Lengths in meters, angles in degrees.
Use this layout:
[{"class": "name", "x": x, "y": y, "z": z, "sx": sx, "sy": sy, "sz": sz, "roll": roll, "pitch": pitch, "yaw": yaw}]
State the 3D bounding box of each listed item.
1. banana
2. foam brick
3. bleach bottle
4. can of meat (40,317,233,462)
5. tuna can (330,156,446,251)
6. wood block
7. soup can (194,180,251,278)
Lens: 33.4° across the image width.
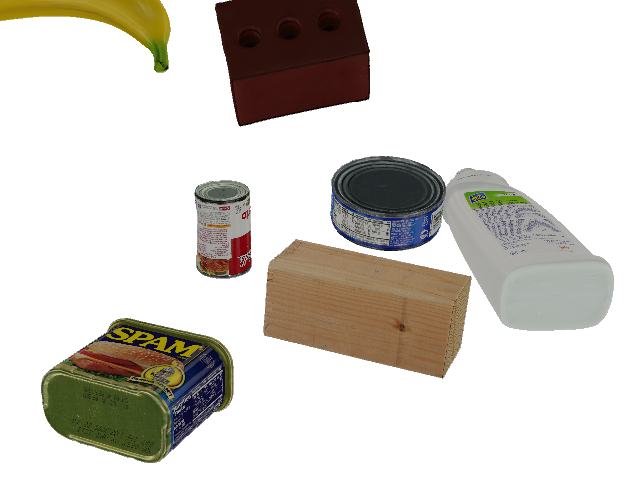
[{"class": "banana", "x": -0.192, "y": -0.182, "z": 0.826, "sx": 0.198, "sy": 0.069, "sz": 0.037, "roll": 15, "pitch": -38, "yaw": 19}, {"class": "foam brick", "x": -0.015, "y": -0.105, "z": 0.594, "sx": 0.078, "sy": 0.053, "sz": 0.051, "roll": -13, "pitch": -22, "yaw": -1}, {"class": "bleach bottle", "x": 0.177, "y": -0.007, "z": 0.993, "sx": 0.102, "sy": 0.068, "sz": 0.251, "roll": -2, "pitch": 27, "yaw": -8}, {"class": "can of meat", "x": -0.122, "y": 0.099, "z": 0.714, "sx": 0.102, "sy": 0.057, "sz": 0.083, "roll": 11, "pitch": 22, "yaw": 22}, {"class": "tuna can", "x": 0.050, "y": -0.028, "z": 0.803, "sx": 0.086, "sy": 0.034, "sz": 0.086, "roll": 2, "pitch": 34, "yaw": -1}, {"class": "wood block", "x": 0.050, "y": 0.073, "z": 1.173, "sx": 0.206, "sy": 0.091, "sz": 0.090, "roll": 12, "pitch": 22, "yaw": 17}, {"class": "soup can", "x": -0.118, "y": -0.014, "z": 1.291, "sx": 0.068, "sy": 0.102, "sz": 0.068, "roll": 1, "pitch": 25, "yaw": 0}]
